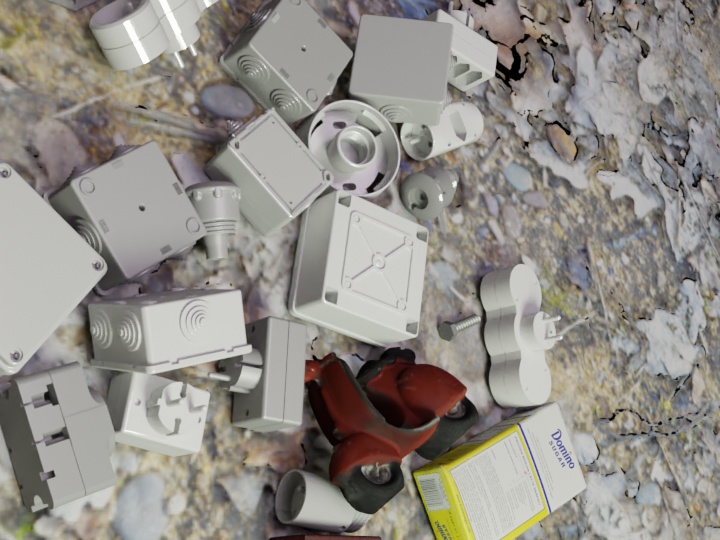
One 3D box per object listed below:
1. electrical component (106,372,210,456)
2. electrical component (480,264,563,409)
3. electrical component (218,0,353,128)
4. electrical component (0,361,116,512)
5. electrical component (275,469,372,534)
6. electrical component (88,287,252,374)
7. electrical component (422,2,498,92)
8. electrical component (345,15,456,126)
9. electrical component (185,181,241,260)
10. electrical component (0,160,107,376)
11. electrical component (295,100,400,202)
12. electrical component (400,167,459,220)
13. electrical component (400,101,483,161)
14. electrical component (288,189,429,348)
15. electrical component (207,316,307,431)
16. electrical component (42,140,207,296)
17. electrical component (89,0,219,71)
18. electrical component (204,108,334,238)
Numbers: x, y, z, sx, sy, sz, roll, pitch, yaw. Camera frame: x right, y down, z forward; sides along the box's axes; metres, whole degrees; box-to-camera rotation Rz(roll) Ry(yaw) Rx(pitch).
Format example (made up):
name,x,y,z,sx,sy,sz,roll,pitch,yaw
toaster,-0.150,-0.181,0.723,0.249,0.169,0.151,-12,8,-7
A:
name,x,y,z,sx,sy,sz,roll,pitch,yaw
electrical component,-0.140,0.103,0.783,0.066,0.077,0.047,23,64,-33
electrical component,0.165,0.062,1.043,0.052,0.074,0.138,9,71,-45
electrical component,-0.063,-0.188,0.953,0.100,0.048,0.099,44,55,-22
electrical component,-0.208,0.113,0.742,0.056,0.050,0.089,-16,87,-41
electrical component,-0.024,0.191,0.874,0.081,0.043,0.043,21,64,-33
electrical component,-0.141,0.042,0.787,0.100,0.100,0.048,-10,96,-41
electrical component,0.096,-0.238,1.097,0.083,0.047,0.075,24,63,-32
electrical component,0.039,-0.186,1.009,0.100,0.048,0.099,7,68,3
electrical component,-0.118,-0.039,0.866,0.048,0.048,0.062,-3,86,-40
electrical component,-0.250,0.001,0.736,0.108,0.056,0.108,48,53,-18
electrical component,-0.014,-0.102,0.972,0.099,0.064,0.099,6,75,-24
electrical component,0.072,-0.079,1.033,0.062,0.048,0.048,-35,100,-46
electrical component,0.074,-0.154,1.057,0.077,0.043,0.079,-24,93,-41
electrical component,0.000,0.000,0.942,0.109,0.056,0.108,22,64,-33
electrical component,-0.087,0.080,0.853,0.076,0.047,0.083,16,68,-35
electrical component,-0.176,-0.041,0.815,0.100,0.048,0.099,-35,100,-40
electrical component,-0.155,-0.202,0.879,0.138,0.052,0.073,-54,135,-36
electrical component,-0.083,-0.084,0.901,0.096,0.061,0.061,49,53,-7
